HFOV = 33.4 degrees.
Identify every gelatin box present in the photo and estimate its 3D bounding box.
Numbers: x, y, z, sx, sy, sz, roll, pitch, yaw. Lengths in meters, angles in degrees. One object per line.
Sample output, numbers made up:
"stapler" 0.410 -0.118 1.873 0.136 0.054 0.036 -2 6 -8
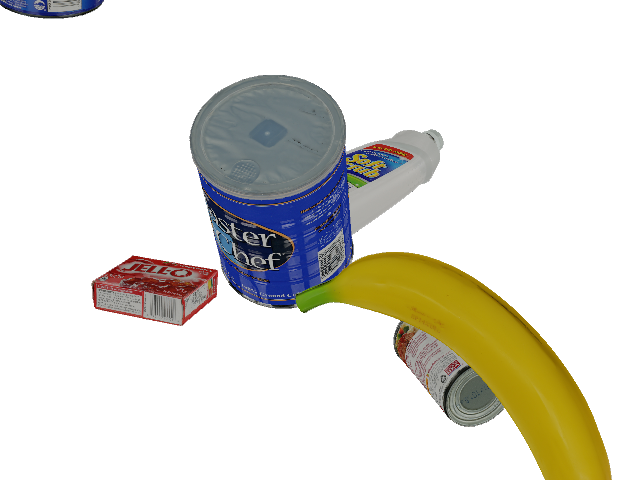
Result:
"gelatin box" -0.146 0.042 0.945 0.089 0.030 0.073 10 20 17

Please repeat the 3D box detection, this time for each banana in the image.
"banana" 0.082 0.064 0.549 0.198 0.070 0.037 38 20 13

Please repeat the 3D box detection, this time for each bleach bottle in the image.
"bleach bottle" 0.050 -0.072 1.247 0.103 0.068 0.250 28 44 33

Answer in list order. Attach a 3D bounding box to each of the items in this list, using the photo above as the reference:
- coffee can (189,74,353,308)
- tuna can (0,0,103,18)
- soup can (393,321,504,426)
"coffee can" -0.030 -0.031 0.750 0.103 0.103 0.140 0 -34 5
"tuna can" -0.203 -0.199 0.799 0.086 0.034 0.086 6 36 -4
"soup can" 0.116 0.106 0.933 0.068 0.068 0.102 0 26 -23
